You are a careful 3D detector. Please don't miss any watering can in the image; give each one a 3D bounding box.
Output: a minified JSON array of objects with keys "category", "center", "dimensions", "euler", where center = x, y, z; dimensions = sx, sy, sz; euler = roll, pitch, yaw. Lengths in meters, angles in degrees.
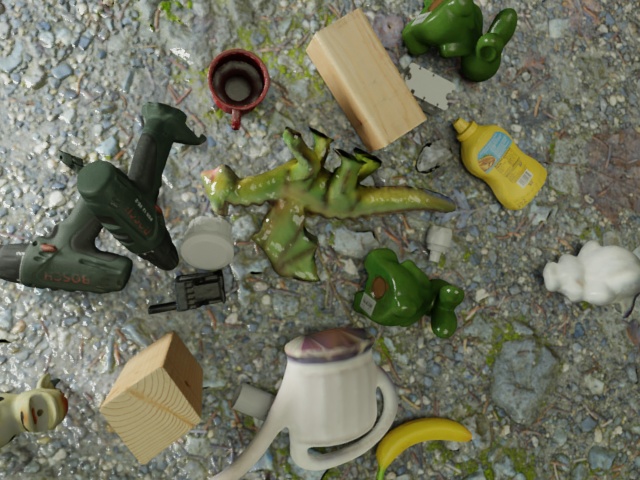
[{"category":"watering can","center":[-0.017,0.259,0.812],"dimensions":[0.349,0.104,0.224],"euler":[-5,93,-30]}]

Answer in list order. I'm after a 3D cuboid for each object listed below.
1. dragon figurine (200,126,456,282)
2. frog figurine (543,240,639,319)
[{"category":"dragon figurine","center":[0.003,-0.043,0.851],"dimensions":[0.409,0.124,0.240],"euler":[25,103,-9]},{"category":"frog figurine","center":[0.492,0.057,0.933],"dimensions":[0.159,0.120,0.140],"euler":[21,54,-3]}]
